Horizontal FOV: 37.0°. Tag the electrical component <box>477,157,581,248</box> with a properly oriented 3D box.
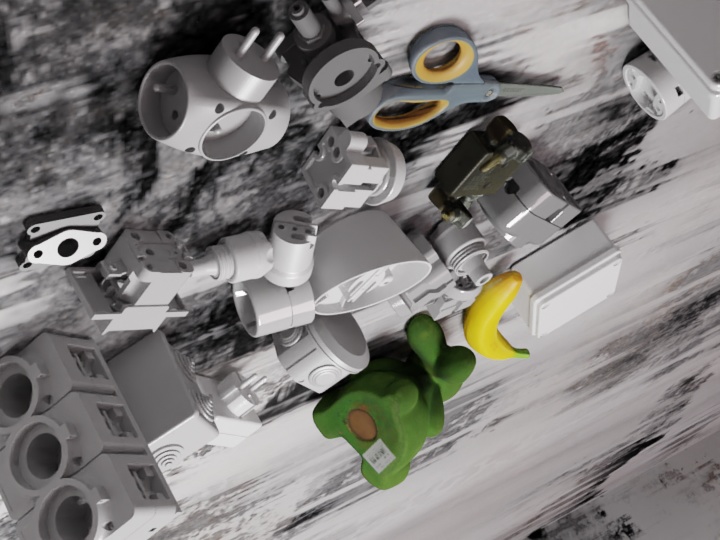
[{"bbox_3d":[0.144,-0.059,0.939,0.059,0.053,0.095,-41,155,18],"label":"electrical component"}]

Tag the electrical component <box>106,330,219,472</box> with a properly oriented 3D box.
[{"bbox_3d":[-0.166,0.109,0.826,0.100,0.099,0.048,-33,144,1],"label":"electrical component"}]

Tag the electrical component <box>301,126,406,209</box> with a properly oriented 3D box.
[{"bbox_3d":[-0.002,-0.070,0.748,0.055,0.048,0.066,0,141,-40],"label":"electrical component"}]

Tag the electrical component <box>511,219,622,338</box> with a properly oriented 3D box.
[{"bbox_3d":[0.222,0.011,1.169,0.109,0.056,0.108,-30,156,-5],"label":"electrical component"}]

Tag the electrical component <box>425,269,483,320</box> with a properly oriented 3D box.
[{"bbox_3d":[0.089,0.014,1.024,0.066,0.048,0.055,-21,161,-26],"label":"electrical component"}]

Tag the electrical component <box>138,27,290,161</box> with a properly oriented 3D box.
[{"bbox_3d":[-0.071,-0.103,0.597,0.077,0.044,0.079,-3,143,-49],"label":"electrical component"}]

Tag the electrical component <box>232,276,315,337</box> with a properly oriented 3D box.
[{"bbox_3d":[-0.068,0.022,0.832,0.047,0.055,0.055,-18,153,-23],"label":"electrical component"}]

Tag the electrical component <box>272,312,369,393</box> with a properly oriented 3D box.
[{"bbox_3d":[-0.034,0.061,0.920,0.051,0.080,0.080,-36,157,21],"label":"electrical component"}]

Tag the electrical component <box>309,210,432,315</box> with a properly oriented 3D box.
[{"bbox_3d":[0.000,0.000,0.861,0.099,0.064,0.099,-27,156,-13],"label":"electrical component"}]

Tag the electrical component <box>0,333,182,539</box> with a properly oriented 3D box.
[{"bbox_3d":[-0.205,0.130,0.748,0.089,0.150,0.062,-39,157,14],"label":"electrical component"}]

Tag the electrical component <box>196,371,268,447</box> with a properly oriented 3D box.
[{"bbox_3d":[-0.116,0.116,0.963,0.076,0.047,0.083,-38,156,11],"label":"electrical component"}]

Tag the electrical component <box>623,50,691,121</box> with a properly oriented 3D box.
[{"bbox_3d":[0.251,-0.158,0.881,0.047,0.055,0.055,-36,157,-3],"label":"electrical component"}]

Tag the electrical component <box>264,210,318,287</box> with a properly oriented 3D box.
[{"bbox_3d":[-0.052,-0.017,0.797,0.040,0.040,0.046,-19,148,-28],"label":"electrical component"}]

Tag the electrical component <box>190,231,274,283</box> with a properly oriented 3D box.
[{"bbox_3d":[-0.094,-0.007,0.768,0.061,0.035,0.035,-15,151,-31],"label":"electrical component"}]

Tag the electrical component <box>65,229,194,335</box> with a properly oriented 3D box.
[{"bbox_3d":[-0.148,0.007,0.717,0.081,0.042,0.063,0,139,-52],"label":"electrical component"}]

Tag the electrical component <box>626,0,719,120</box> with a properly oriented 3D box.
[{"bbox_3d":[0.269,-0.185,0.781,0.109,0.108,0.056,-34,159,4],"label":"electrical component"}]

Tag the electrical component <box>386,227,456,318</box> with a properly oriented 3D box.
[{"bbox_3d":[0.043,0.005,0.933,0.057,0.058,0.078,-36,157,1],"label":"electrical component"}]

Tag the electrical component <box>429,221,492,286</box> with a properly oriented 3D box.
[{"bbox_3d":[0.093,-0.015,0.950,0.043,0.062,0.043,-27,156,-13],"label":"electrical component"}]
